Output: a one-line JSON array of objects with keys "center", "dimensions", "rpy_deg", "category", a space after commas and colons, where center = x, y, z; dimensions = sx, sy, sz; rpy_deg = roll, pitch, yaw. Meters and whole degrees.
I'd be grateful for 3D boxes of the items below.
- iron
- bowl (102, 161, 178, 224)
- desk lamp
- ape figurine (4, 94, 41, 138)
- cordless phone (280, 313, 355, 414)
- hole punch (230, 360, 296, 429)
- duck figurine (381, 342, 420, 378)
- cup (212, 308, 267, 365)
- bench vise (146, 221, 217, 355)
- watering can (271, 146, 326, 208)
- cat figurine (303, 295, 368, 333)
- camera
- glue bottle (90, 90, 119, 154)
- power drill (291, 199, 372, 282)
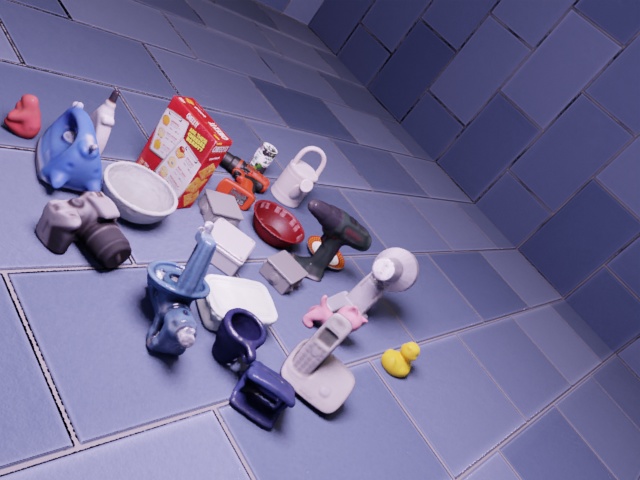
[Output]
[{"center": [-0.515, -0.213, 1.201], "dimensions": [0.119, 0.141, 0.257], "rpy_deg": [12, 38, -43], "category": "iron"}, {"center": [-0.398, -0.089, 1.237], "dimensions": [0.168, 0.074, 0.167], "rpy_deg": [31, 28, -18], "category": "bowl"}, {"center": [0.141, 0.116, 1.464], "dimensions": [0.117, 0.213, 0.204], "rpy_deg": [48, 27, 16], "category": "desk lamp"}, {"center": [-0.619, -0.268, 1.206], "dimensions": [0.076, 0.092, 0.078], "rpy_deg": [45, 27, 11], "category": "ape figurine"}, {"center": [0.023, 0.244, 1.147], "dimensions": [0.147, 0.185, 0.094], "rpy_deg": [39, 26, -2], "category": "cordless phone"}, {"center": [-0.098, 0.270, 1.055], "dimensions": [0.109, 0.091, 0.101], "rpy_deg": [36, 27, -7], "category": "hole punch"}, {"center": [0.209, 0.290, 1.428], "dimensions": [0.105, 0.086, 0.077], "rpy_deg": [5, 43, -49], "category": "duck figurine"}, {"center": [-0.157, 0.201, 1.081], "dimensions": [0.092, 0.095, 0.117], "rpy_deg": [17, 34, -38], "category": "cup"}, {"center": [-0.229, 0.087, 1.023], "dimensions": [0.122, 0.219, 0.207], "rpy_deg": [4, 44, -50], "category": "bench vise"}, {"center": [-0.052, -0.192, 1.710], "dimensions": [0.101, 0.194, 0.172], "rpy_deg": [13, 37, -42], "category": "watering can"}, {"center": [0.043, 0.181, 1.346], "dimensions": [0.128, 0.117, 0.067], "rpy_deg": [39, 26, -2], "category": "cat figurine"}, {"center": [-0.422, -0.018, 1.067], "dimensions": [0.136, 0.100, 0.144], "rpy_deg": [48, 27, 16], "category": "camera"}, {"center": [-0.488, -0.263, 1.278], "dimensions": [0.037, 0.173, 0.078], "rpy_deg": [1, 46, -52], "category": "glue bottle"}, {"center": [0.014, 0.005, 1.476], "dimensions": [0.230, 0.208, 0.075], "rpy_deg": [19, 33, -36], "category": "power drill"}]
